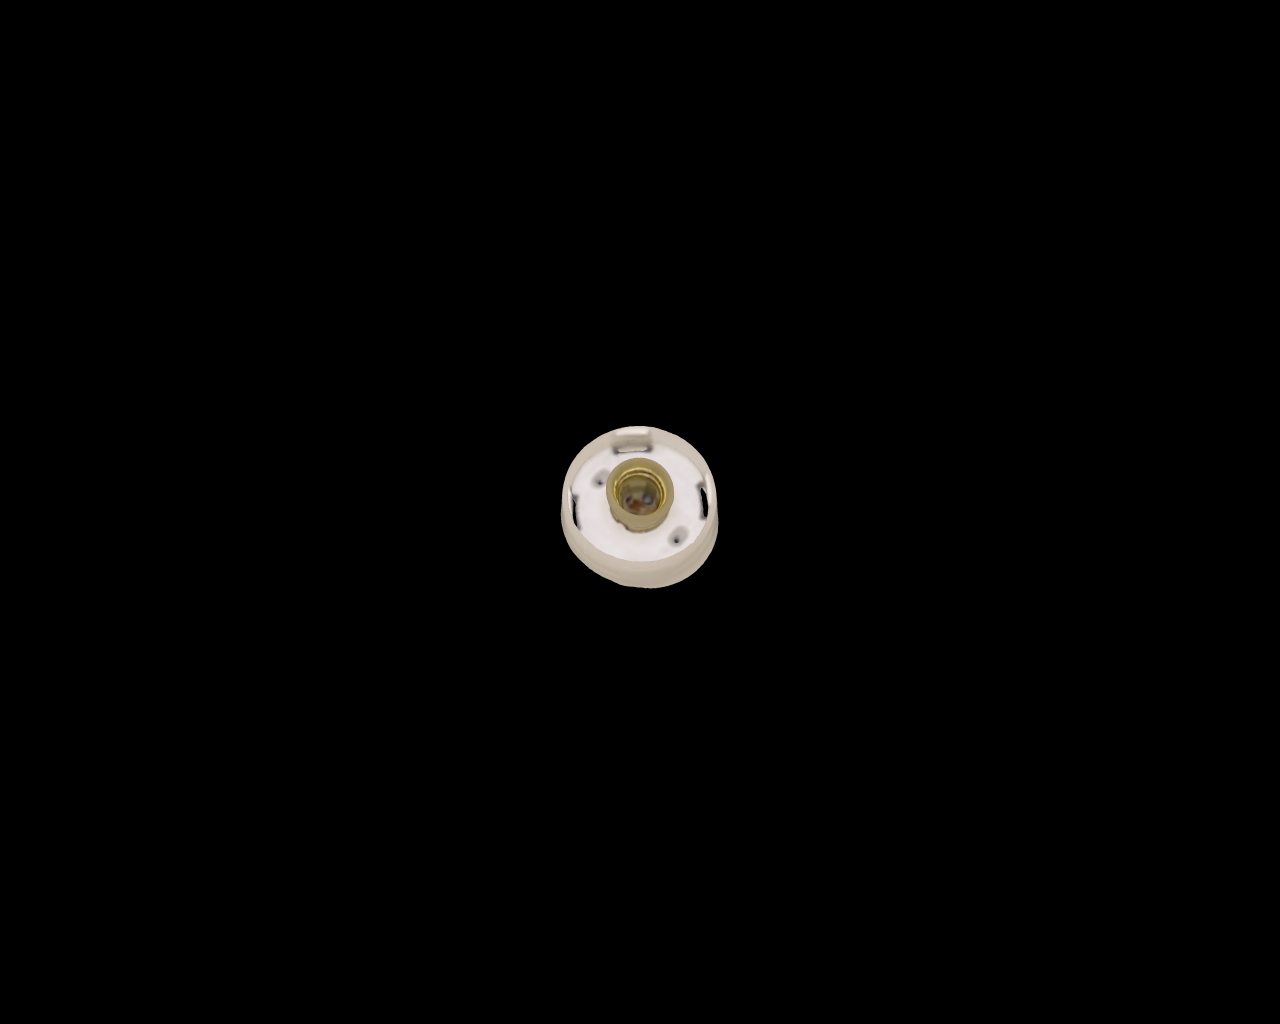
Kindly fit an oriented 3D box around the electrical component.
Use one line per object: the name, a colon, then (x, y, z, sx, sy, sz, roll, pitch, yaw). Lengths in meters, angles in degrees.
electrical component: (0.001, -0.003, 0.650, 0.099, 0.099, 0.064, 0, -24, 0)
